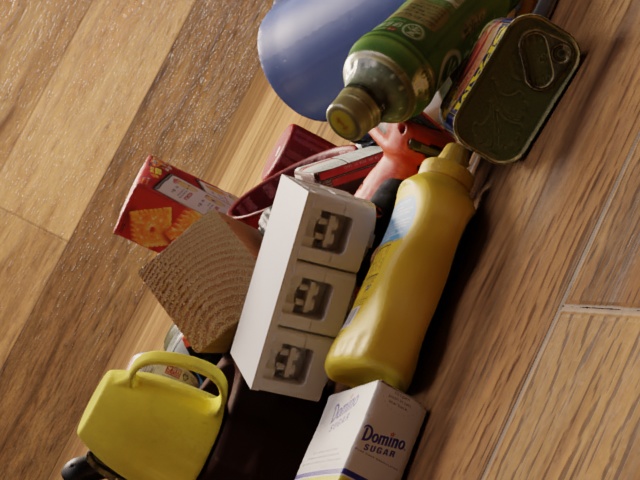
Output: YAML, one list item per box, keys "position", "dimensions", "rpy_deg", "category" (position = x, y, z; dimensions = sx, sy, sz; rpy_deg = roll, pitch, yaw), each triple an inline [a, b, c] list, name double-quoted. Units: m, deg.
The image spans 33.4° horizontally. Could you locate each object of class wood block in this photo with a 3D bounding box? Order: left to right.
- position: [-0.076, 0.044, 0.989]
  dimensions: [0.090, 0.091, 0.206]
  rpy_deg: [-40, -12, 5]
  category: "wood block"

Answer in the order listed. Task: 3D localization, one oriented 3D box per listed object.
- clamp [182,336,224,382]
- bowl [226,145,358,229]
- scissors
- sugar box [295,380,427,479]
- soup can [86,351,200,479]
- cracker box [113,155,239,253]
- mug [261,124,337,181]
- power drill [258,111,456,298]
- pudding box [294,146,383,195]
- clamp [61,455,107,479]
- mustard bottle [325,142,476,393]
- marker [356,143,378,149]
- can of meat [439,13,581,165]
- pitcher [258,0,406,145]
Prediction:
- position: [-0.104, 0.122, 1.081]
  dimensions: [0.039, 0.120, 0.171]
  rpy_deg: [-23, -7, 3]
  category: "clamp"
- position: [-0.019, -0.042, 1.162]
  dimensions: [0.162, 0.055, 0.162]
  rpy_deg: [-27, 14, 7]
  category: "bowl"
- position: [0.138, -0.125, 0.869]
  dimensions: [0.202, 0.016, 0.096]
  rpy_deg: [-63, 10, -3]
  category: "scissors"
- position: [0.005, 0.181, 0.679]
  dimensions: [0.176, 0.048, 0.093]
  rpy_deg: [-63, 11, -22]
  category: "sugar box"
- position: [-0.153, 0.157, 0.932]
  dimensions: [0.069, 0.068, 0.102]
  rpy_deg: [-47, 18, 51]
  category: "soup can"
- position: [-0.123, -0.010, 1.238]
  dimensions: [0.072, 0.213, 0.164]
  rpy_deg: [-62, 11, 12]
  category: "cracker box"
- position: [-0.024, -0.079, 1.296]
  dimensions: [0.117, 0.081, 0.093]
  rpy_deg: [-57, 13, 23]
  category: "mug"
- position: [0.025, -0.035, 0.894]
  dimensions: [0.185, 0.057, 0.188]
  rpy_deg: [48, 119, 48]
  category: "power drill"
- position: [0.028, -0.062, 1.026]
  dimensions: [0.113, 0.090, 0.039]
  rpy_deg: [-152, 45, -77]
  category: "pudding box"
- position: [-0.144, 0.203, 1.037]
  dimensions: [0.210, 0.036, 0.164]
  rpy_deg: [-37, -33, -7]
  category: "clamp"
- position: [0.066, 0.014, 0.758]
  dimensions: [0.096, 0.058, 0.191]
  rpy_deg: [126, 169, -70]
  category: "mustard bottle"
- position: [0.070, -0.120, 1.142]
  dimensions: [0.121, 0.020, 0.020]
  rpy_deg: [-40, 25, 62]
  category: "marker"
- position: [0.132, -0.111, 0.768]
  dimensions: [0.102, 0.057, 0.084]
  rpy_deg: [-60, 9, 9]
  category: "can of meat"
- position: [0.067, -0.204, 1.022]
  dimensions: [0.243, 0.149, 0.145]
  rpy_deg: [-21, 48, 46]
  category: "pitcher"
